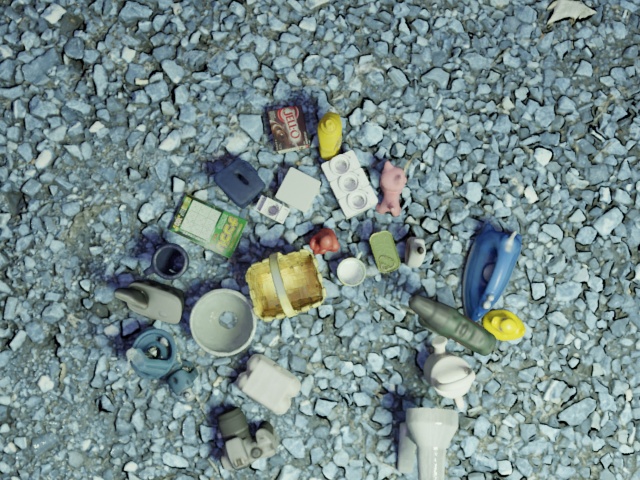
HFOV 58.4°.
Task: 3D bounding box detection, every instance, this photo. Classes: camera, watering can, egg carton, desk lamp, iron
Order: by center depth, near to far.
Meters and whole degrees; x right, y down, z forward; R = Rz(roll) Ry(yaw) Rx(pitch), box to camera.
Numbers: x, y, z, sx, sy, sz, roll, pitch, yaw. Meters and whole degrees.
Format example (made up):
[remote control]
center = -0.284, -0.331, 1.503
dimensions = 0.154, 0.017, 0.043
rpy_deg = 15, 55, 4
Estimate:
[desk lamp]
center = 0.252, 0.477, 1.345
dimensions = 0.118, 0.213, 0.203
rpy_deg = 4, 86, 1
[watering can]
center = 0.306, 0.318, 1.365
dimensions = 0.101, 0.194, 0.173
rpy_deg = -41, 86, -2
[iron]
center = 0.423, 0.091, 1.405
dimensions = 0.118, 0.141, 0.258
rpy_deg = 18, 87, 2
[camera]
center = -0.190, 0.481, 1.407
dimensions = 0.143, 0.101, 0.137
rpy_deg = -21, 86, -1
[egg carton]
center = -0.128, 0.359, 1.430
dimensions = 0.150, 0.069, 0.107
rpy_deg = 31, 87, 3

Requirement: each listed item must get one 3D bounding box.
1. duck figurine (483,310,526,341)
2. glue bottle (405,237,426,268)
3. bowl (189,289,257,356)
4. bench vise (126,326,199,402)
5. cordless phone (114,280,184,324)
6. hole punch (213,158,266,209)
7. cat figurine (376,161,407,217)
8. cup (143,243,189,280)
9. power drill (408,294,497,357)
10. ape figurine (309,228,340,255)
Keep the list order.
[duck figurine]
center = 0.465, 0.214, 1.424
dimensions = 0.104, 0.086, 0.077
rpy_deg = 20, 87, 2
[glue bottle]
center = 0.236, 0.027, 1.396
dimensions = 0.037, 0.173, 0.078
rpy_deg = 2, 86, 1
[bowl]
center = -0.237, 0.205, 1.439
dimensions = 0.167, 0.075, 0.167
rpy_deg = 0, 86, 1
[bench vise]
center = -0.371, 0.292, 1.362
dimensions = 0.207, 0.219, 0.121
rpy_deg = 31, 87, 3
[cordless phone]
center = -0.414, 0.151, 1.390
dimensions = 0.147, 0.185, 0.094
rpy_deg = 14, 86, 2
[hole punch]
center = -0.203, -0.149, 1.455
dimensions = 0.108, 0.091, 0.101
rpy_deg = 44, 88, 3
[cat figurine]
center = 0.182, -0.129, 1.435
dimensions = 0.067, 0.118, 0.128
rpy_deg = 5, 86, 1
[cup]
center = -0.378, 0.062, 1.441
dimensions = 0.118, 0.095, 0.092
rpy_deg = -26, 86, -1
[power drill]
center = 0.299, 0.196, 1.366
dimensions = 0.229, 0.208, 0.076
rpy_deg = 29, 87, 3
[ape figurine]
center = 0.013, 0.005, 1.441
dimensions = 0.078, 0.092, 0.076
rpy_deg = 24, 87, 3
